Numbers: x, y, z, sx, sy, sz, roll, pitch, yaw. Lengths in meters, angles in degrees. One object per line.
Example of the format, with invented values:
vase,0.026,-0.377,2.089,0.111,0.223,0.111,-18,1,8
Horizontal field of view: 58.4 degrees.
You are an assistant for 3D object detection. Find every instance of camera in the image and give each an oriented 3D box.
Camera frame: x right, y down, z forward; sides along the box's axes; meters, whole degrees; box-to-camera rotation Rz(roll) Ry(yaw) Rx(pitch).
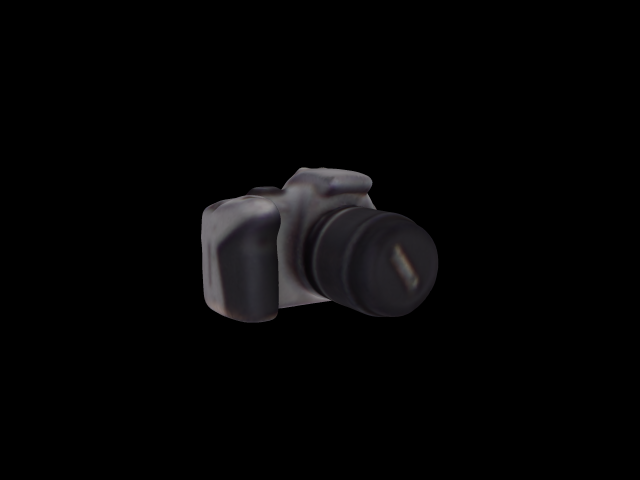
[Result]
camera,0.004,0.001,0.400,0.143,0.101,0.136,-6,11,-31
